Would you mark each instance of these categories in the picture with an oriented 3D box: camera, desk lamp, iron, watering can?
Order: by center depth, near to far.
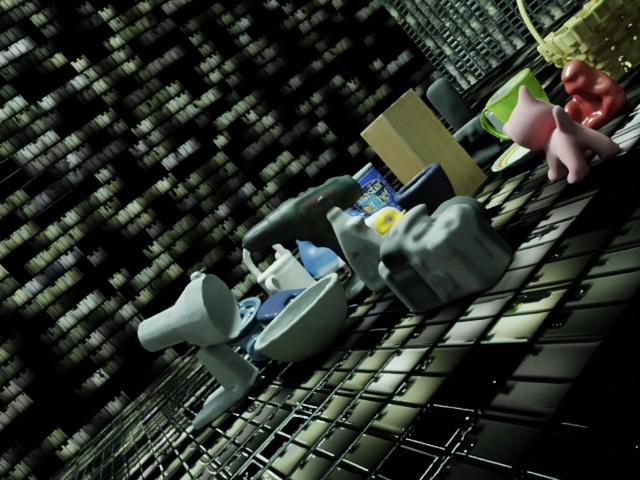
[{"bbox_3d":[0.144,-0.004,0.650,0.137,0.101,0.143,-45,6,-33],"label":"camera"},{"bbox_3d":[-0.207,0.192,1.017,0.203,0.213,0.118,-40,5,17],"label":"desk lamp"},{"bbox_3d":[-0.094,0.073,1.300,0.101,0.194,0.173,-42,5,-3],"label":"watering can"},{"bbox_3d":[0.037,-0.015,1.355,0.258,0.141,0.119,-38,6,39],"label":"iron"}]

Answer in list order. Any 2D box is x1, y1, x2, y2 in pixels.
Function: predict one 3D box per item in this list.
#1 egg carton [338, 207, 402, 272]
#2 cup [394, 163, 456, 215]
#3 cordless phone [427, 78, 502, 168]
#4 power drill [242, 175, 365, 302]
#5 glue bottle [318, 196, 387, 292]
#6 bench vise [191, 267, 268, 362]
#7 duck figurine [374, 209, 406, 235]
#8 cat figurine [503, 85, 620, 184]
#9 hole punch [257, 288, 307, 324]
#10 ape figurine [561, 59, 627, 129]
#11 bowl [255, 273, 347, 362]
[{"bbox_3d":[0.103,0.001,1.121,0.150,0.069,0.107,-44,6,-29],"label":"egg carton"},{"bbox_3d":[0.173,-0.056,0.916,0.092,0.095,0.117,-44,6,-28],"label":"cup"},{"bbox_3d":[0.253,-0.212,1.128,0.147,0.185,0.094,-41,5,8],"label":"cordless phone"},{"bbox_3d":[0.009,0.004,1.012,0.230,0.208,0.075,-43,5,-14],"label":"power drill"},{"bbox_3d":[0.057,-0.002,0.888,0.078,0.173,0.037,-38,6,37],"label":"glue bottle"},{"bbox_3d":[-0.191,0.156,1.177,0.122,0.220,0.207,-44,6,-25],"label":"bench vise"},{"bbox_3d":[0.124,-0.010,0.954,0.104,0.086,0.078,-37,7,42],"label":"duck figurine"},{"bbox_3d":[0.270,-0.131,0.676,0.067,0.118,0.128,-41,5,5],"label":"cat figurine"},{"bbox_3d":[-0.046,0.127,1.052,0.101,0.091,0.109,-39,6,32],"label":"hole punch"},{"bbox_3d":[0.353,-0.197,0.755,0.076,0.092,0.077,-42,5,-9],"label":"ape figurine"},{"bbox_3d":[-0.015,0.131,0.870,0.167,0.075,0.167,-41,5,5],"label":"bowl"}]
